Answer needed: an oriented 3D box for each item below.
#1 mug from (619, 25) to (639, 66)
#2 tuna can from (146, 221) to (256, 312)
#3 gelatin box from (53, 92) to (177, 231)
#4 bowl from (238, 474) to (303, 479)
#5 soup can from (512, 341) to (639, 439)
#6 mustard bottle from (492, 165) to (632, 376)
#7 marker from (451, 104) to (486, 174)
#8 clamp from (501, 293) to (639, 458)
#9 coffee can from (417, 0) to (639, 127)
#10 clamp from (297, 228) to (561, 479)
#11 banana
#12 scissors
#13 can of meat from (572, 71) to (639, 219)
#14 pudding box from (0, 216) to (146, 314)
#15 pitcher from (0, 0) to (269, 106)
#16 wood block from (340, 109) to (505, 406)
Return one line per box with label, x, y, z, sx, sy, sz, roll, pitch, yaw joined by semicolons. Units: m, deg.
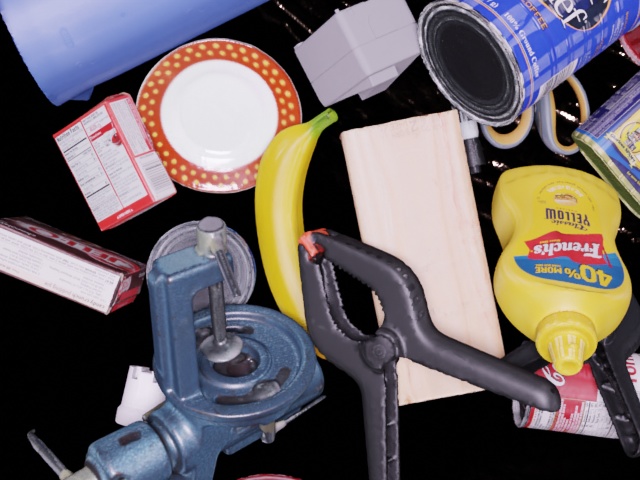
mug;0.284;-0.165;0.817;0.093;0.081;0.117;-8;91;1
tuna can;-0.094;0.027;0.856;0.086;0.034;0.086;0;91;1
gelatin box;-0.161;-0.061;0.839;0.073;0.030;0.089;-24;93;40
bowl;-0.038;0.261;0.850;0.162;0.055;0.162;0;91;1
soup can;0.207;0.118;0.833;0.102;0.068;0.068;6;92;1
mustard bottle;0.175;0.023;0.776;0.096;0.191;0.058;11;131;0
marker;0.113;-0.113;0.855;0.020;0.020;0.121;-12;91;2
clamp;0.207;0.082;0.794;0.120;0.039;0.171;36;49;5
coffee can;0.156;-0.162;0.775;0.140;0.103;0.103;-37;90;-20
clamp;0.060;0.075;0.754;0.165;0.036;0.210;-33;81;26
banana;-0.020;-0.005;0.841;0.070;0.037;0.198;7;104;40
scissors;0.157;-0.160;0.853;0.096;0.016;0.202;-18;91;-1
can of meat;0.258;-0.074;0.827;0.084;0.057;0.102;-43;104;4
pudding box;-0.198;0.018;0.830;0.113;0.090;0.039;20;93;1
pitcher;-0.125;-0.214;0.799;0.243;0.149;0.145;-24;91;-2
wood block;0.079;0.012;0.823;0.090;0.091;0.206;-11;92;3
